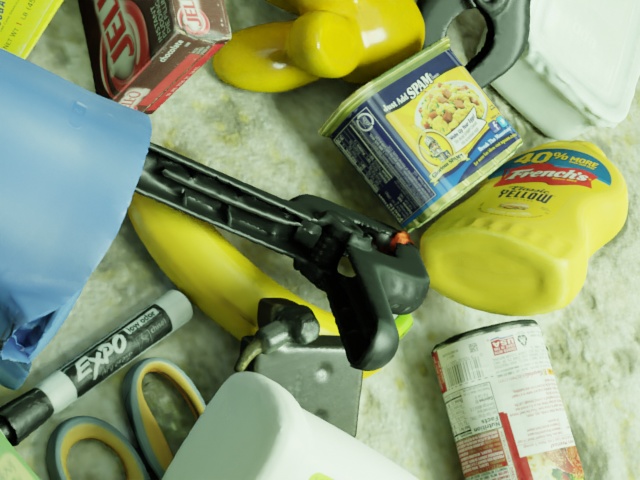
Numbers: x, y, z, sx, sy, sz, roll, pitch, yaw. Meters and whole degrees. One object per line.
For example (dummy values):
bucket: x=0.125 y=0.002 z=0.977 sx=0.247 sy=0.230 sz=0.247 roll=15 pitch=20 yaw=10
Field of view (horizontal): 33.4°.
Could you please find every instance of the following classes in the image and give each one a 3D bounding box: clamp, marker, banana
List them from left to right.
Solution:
marker: x=-0.109 y=0.061 z=0.515 sx=0.120 sy=0.020 sz=0.020 roll=-36 pitch=93 yaw=-42
banana: x=-0.030 y=0.030 z=0.580 sx=0.197 sy=0.037 sz=0.069 roll=32 pitch=32 yaw=-24
clamp: x=-0.004 y=0.001 z=0.563 sx=0.165 sy=0.036 sz=0.209 roll=36 pitch=14 yaw=15
clamp: x=0.102 y=-0.173 z=0.708 sx=0.120 sy=0.171 sz=0.039 roll=28 pitch=9 yaw=-1

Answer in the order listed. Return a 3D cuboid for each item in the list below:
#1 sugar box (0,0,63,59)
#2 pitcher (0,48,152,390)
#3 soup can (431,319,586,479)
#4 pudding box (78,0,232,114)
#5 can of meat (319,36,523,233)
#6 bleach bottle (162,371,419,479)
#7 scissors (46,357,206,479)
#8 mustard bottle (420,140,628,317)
sugar box: x=-0.136 y=-0.178 z=0.532 sx=0.048 sy=0.093 sz=0.176 roll=23 pitch=42 yaw=-27
pitcher: x=-0.202 y=-0.050 z=0.437 sx=0.242 sy=0.149 sz=0.145 roll=28 pitch=70 yaw=-20
soup can: x=0.109 y=0.104 z=0.625 sx=0.068 sy=0.069 sz=0.102 roll=-1 pitch=70 yaw=-37
pudding box: x=-0.094 y=-0.135 z=0.570 sx=0.039 sy=0.090 sz=0.113 roll=2 pitch=68 yaw=-38
can of meat: x=0.064 y=-0.063 z=0.649 sx=0.101 sy=0.058 sz=0.084 roll=-35 pitch=85 yaw=-36
bleach bottle: x=0.039 y=0.158 z=0.523 sx=0.250 sy=0.068 sz=0.102 roll=32 pitch=91 yaw=-33
scissors: x=-0.067 y=0.155 z=0.504 sx=0.096 sy=0.016 sz=0.202 roll=-9 pitch=75 yaw=-38
mustard bottle: x=0.146 y=-0.020 z=0.693 sx=0.191 sy=0.096 sz=0.058 roll=-39 pitch=129 yaw=-49
